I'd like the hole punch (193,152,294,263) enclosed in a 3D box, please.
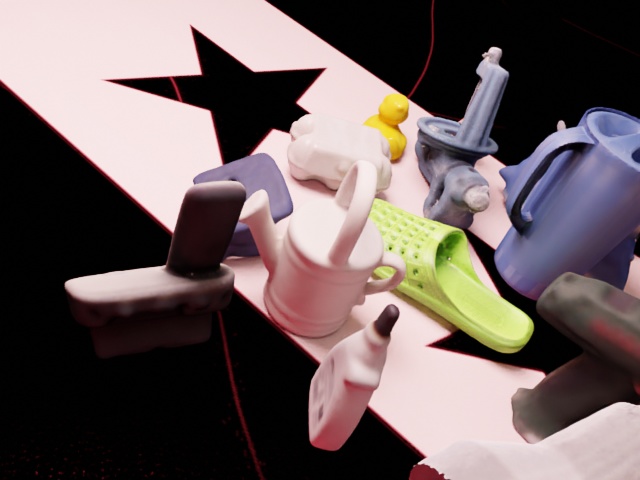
[{"bbox_3d":[-0.092,-0.039,0.650,0.101,0.091,0.108,-5,50,-28],"label":"hole punch"}]

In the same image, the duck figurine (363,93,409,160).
[{"bbox_3d":[0.109,-0.183,0.888,0.078,0.086,0.104,12,44,-13],"label":"duck figurine"}]

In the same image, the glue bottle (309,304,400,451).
[{"bbox_3d":[0.031,0.112,0.496,0.037,0.173,0.078,14,43,-11],"label":"glue bottle"}]

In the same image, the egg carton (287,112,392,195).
[{"bbox_3d":[0.028,-0.117,0.798,0.150,0.069,0.107,14,44,-12],"label":"egg carton"}]

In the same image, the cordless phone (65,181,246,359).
[{"bbox_3d":[-0.142,0.014,0.505,0.148,0.185,0.094,-10,52,-31],"label":"cordless phone"}]

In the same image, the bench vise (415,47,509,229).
[{"bbox_3d":[0.215,-0.135,0.790,0.122,0.219,0.207,-4,50,-28],"label":"bench vise"}]

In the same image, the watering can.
[{"bbox_3d":[0.005,0.004,0.576,0.173,0.194,0.100,2,47,-22],"label":"watering can"}]

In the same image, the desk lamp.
[{"bbox_3d":[0.148,0.206,0.426,0.204,0.213,0.117,-12,53,-33],"label":"desk lamp"}]

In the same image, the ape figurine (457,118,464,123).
[{"bbox_3d":[0.238,-0.167,0.927,0.078,0.092,0.076,-22,59,-38],"label":"ape figurine"}]

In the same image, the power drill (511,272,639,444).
[{"bbox_3d":[0.291,0.147,0.553,0.229,0.208,0.076,42,45,18],"label":"power drill"}]

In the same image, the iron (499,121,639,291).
[{"bbox_3d":[0.390,-0.049,0.842,0.119,0.141,0.257,-11,53,-32],"label":"iron"}]
